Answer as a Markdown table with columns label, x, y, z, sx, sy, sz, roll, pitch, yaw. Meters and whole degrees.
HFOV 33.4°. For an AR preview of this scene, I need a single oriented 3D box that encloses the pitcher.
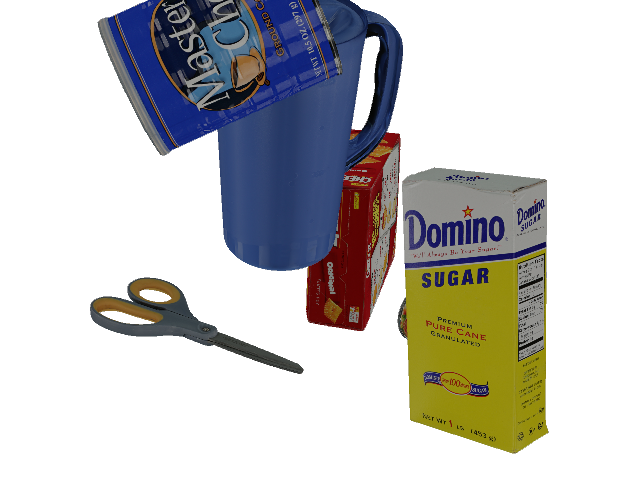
| label | x | y | z | sx | sy | sz | roll | pitch | yaw |
| --- | --- | --- | --- | --- | --- | --- | --- | --- | --- |
| pitcher | -0.022 | -0.098 | 0.965 | 0.149 | 0.243 | 0.144 | 17 | 38 | 18 |

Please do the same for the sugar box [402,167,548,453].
| label | x | y | z | sx | sy | sz | roll | pitch | yaw |
| --- | --- | --- | --- | --- | --- | --- | --- | --- | --- |
| sugar box | 0.102 | 0.044 | 0.711 | 0.094 | 0.176 | 0.048 | 10 | 21 | 44 |

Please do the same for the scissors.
| label | x | y | z | sx | sy | sz | roll | pitch | yaw |
| --- | --- | --- | --- | --- | --- | --- | --- | --- | --- |
| scissors | -0.105 | 0.073 | 0.960 | 0.202 | 0.016 | 0.096 | 11 | 28 | 6 |

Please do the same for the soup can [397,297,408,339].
| label | x | y | z | sx | sy | sz | roll | pitch | yaw |
| --- | --- | --- | --- | --- | --- | --- | --- | --- | --- |
| soup can | 0.129 | 0.084 | 0.981 | 0.068 | 0.068 | 0.102 | 0 | 23 | -39 |

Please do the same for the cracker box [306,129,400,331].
| label | x | y | z | sx | sy | sz | roll | pitch | yaw |
| --- | --- | --- | --- | --- | --- | --- | --- | --- | --- |
| cracker box | 0.039 | -0.019 | 1.202 | 0.072 | 0.164 | 0.213 | 6 | 22 | 11 |

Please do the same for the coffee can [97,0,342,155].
| label | x | y | z | sx | sy | sz | roll | pitch | yaw |
| --- | --- | --- | --- | --- | --- | --- | --- | --- | --- |
| coffee can | -0.069 | -0.134 | 0.745 | 0.140 | 0.103 | 0.103 | -25 | 1 | -1 |
